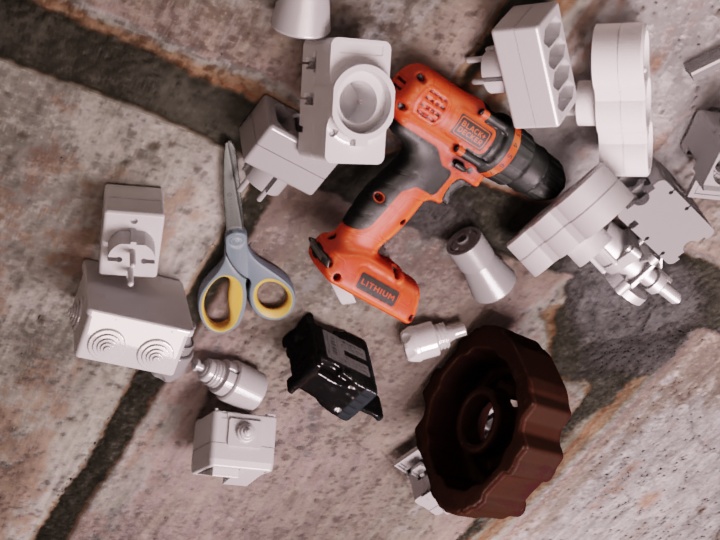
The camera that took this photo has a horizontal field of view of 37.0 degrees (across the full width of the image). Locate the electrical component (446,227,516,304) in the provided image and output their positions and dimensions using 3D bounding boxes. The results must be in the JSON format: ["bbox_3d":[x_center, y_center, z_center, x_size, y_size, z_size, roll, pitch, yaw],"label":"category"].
[{"bbox_3d":[0.106,-0.007,0.962,0.044,0.044,0.065,-29,125,13],"label":"electrical component"}]

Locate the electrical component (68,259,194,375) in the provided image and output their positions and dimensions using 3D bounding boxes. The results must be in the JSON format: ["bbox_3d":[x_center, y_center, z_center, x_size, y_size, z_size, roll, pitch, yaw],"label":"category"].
[{"bbox_3d":[-0.193,0.041,0.899,0.100,0.099,0.048,14,113,-23],"label":"electrical component"}]

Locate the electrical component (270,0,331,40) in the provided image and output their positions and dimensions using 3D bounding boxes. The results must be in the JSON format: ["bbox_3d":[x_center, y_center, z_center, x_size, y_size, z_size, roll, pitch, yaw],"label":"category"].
[{"bbox_3d":[-0.038,-0.202,0.763,0.044,0.044,0.065,2,124,-14],"label":"electrical component"}]

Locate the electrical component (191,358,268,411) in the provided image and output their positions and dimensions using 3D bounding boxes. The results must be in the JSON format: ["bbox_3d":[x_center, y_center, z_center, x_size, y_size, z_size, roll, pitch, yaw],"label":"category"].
[{"bbox_3d":[-0.123,0.103,1.004,0.078,0.040,0.040,30,118,-32],"label":"electrical component"}]

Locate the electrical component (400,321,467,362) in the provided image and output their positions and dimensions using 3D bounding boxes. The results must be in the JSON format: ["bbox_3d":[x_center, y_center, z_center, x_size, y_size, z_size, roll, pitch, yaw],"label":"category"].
[{"bbox_3d":[0.071,0.064,1.018,0.061,0.035,0.035,-16,131,-2],"label":"electrical component"}]

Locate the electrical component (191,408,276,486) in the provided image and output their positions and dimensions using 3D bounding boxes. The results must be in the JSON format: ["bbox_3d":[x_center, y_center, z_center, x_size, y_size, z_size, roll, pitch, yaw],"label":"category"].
[{"bbox_3d":[-0.119,0.169,1.021,0.062,0.061,0.096,9,161,-19],"label":"electrical component"}]

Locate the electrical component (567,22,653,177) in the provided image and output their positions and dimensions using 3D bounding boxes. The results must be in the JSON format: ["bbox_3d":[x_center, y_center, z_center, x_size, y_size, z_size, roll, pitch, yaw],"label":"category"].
[{"bbox_3d":[0.195,-0.135,0.866,0.074,0.052,0.138,3,136,20],"label":"electrical component"}]

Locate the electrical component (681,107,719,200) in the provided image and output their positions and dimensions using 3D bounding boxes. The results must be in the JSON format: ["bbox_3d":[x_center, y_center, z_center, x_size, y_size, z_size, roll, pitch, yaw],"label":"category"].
[{"bbox_3d":[0.306,-0.101,0.909,0.042,0.063,0.081,5,128,-14],"label":"electrical component"}]

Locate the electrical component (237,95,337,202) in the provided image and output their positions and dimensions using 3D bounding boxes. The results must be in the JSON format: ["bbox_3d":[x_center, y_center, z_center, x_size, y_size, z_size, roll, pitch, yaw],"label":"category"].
[{"bbox_3d":[-0.067,-0.085,0.852,0.066,0.047,0.076,26,120,-30],"label":"electrical component"}]

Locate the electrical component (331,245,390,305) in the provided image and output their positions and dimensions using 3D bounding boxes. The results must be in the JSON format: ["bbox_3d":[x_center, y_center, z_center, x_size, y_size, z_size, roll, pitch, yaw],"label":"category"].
[{"bbox_3d":[0.000,0.000,0.941,0.055,0.048,0.066,-26,130,0],"label":"electrical component"}]

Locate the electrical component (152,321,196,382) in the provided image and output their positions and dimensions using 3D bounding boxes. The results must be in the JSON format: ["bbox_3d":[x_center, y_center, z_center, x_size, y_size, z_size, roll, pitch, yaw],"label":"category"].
[{"bbox_3d":[-0.166,0.070,0.972,0.035,0.035,0.061,19,121,-26],"label":"electrical component"}]

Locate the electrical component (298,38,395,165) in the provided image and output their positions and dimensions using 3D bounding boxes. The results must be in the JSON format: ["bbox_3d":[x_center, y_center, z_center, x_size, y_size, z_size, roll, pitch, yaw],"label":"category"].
[{"bbox_3d":[-0.010,-0.125,0.795,0.050,0.056,0.089,-1,101,-28],"label":"electrical component"}]

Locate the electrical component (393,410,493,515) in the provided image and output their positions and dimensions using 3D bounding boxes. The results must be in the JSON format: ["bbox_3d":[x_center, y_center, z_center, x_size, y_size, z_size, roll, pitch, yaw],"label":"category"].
[{"bbox_3d":[0.108,0.197,1.120,0.121,0.063,0.079,-38,126,20],"label":"electrical component"}]

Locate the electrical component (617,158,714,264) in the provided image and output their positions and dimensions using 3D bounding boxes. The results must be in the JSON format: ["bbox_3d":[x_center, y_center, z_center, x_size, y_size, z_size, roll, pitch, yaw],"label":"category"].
[{"bbox_3d":[0.258,-0.057,0.941,0.050,0.055,0.089,-40,127,21],"label":"electrical component"}]

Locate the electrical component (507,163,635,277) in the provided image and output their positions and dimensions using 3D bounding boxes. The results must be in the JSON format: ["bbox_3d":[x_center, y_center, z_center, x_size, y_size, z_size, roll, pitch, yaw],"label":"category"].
[{"bbox_3d":[0.186,-0.028,0.904,0.073,0.052,0.138,47,151,2],"label":"electrical component"}]

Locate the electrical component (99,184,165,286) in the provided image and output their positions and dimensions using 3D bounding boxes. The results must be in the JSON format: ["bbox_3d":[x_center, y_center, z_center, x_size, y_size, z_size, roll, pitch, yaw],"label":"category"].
[{"bbox_3d":[-0.184,-0.020,0.863,0.047,0.076,0.065,4,129,-16],"label":"electrical component"}]

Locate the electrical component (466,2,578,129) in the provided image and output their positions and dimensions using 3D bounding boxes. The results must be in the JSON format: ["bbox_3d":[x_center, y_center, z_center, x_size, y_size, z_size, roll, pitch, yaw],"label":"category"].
[{"bbox_3d":[0.118,-0.156,0.829,0.076,0.047,0.083,2,126,32],"label":"electrical component"}]
